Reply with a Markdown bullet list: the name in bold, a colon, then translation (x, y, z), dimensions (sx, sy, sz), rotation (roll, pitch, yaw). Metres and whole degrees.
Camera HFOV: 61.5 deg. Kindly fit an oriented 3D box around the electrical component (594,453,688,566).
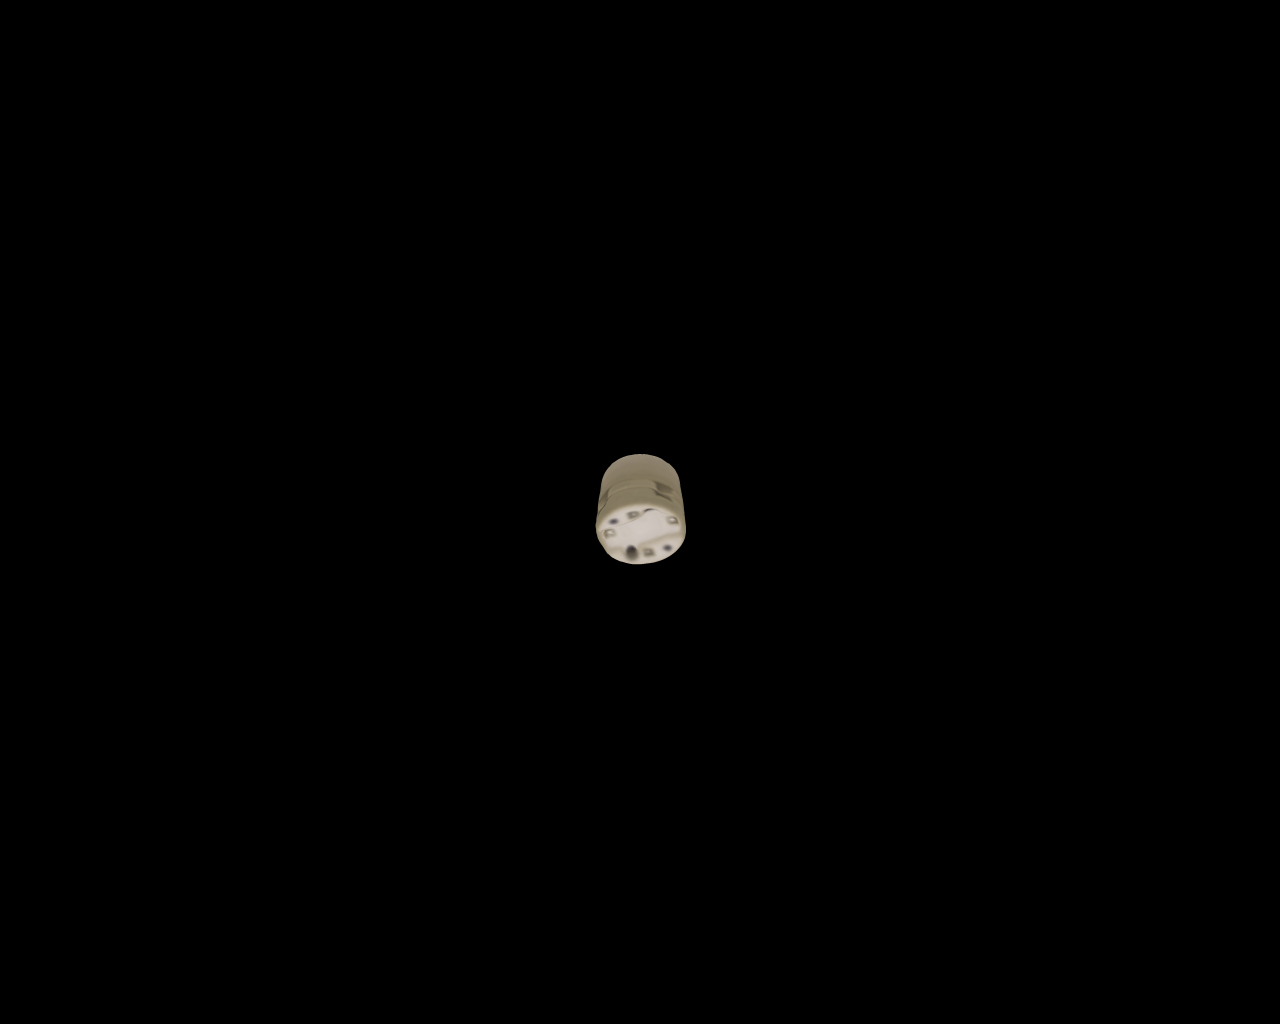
- **electrical component**: translation (0.001, -0.003, 0.650), dimensions (0.055, 0.047, 0.055), rotation (0, -44, 0)
